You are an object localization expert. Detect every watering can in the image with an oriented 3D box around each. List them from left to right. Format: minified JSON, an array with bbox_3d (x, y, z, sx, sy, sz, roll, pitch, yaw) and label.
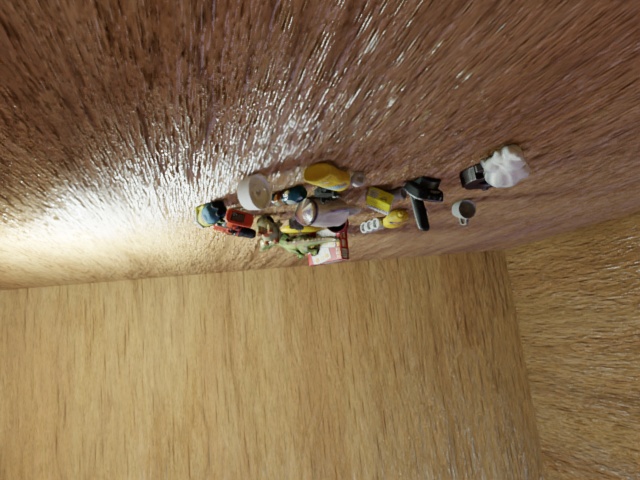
[{"bbox_3d":[0.006,-0.097,1.933,0.224,0.104,0.345,0,175,-28],"label":"watering can"}]

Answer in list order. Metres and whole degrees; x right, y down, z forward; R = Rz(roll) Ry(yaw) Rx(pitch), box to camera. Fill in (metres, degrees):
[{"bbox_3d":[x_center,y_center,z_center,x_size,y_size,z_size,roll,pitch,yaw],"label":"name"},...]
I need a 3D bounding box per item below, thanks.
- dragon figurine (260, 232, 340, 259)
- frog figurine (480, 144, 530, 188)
[{"bbox_3d":[-0.127,0.004,2.481,0.407,0.124,0.241,-15,159,38],"label":"dragon figurine"},{"bbox_3d":[0.561,-0.218,1.530,0.137,0.123,0.159,15,179,-6],"label":"frog figurine"}]
